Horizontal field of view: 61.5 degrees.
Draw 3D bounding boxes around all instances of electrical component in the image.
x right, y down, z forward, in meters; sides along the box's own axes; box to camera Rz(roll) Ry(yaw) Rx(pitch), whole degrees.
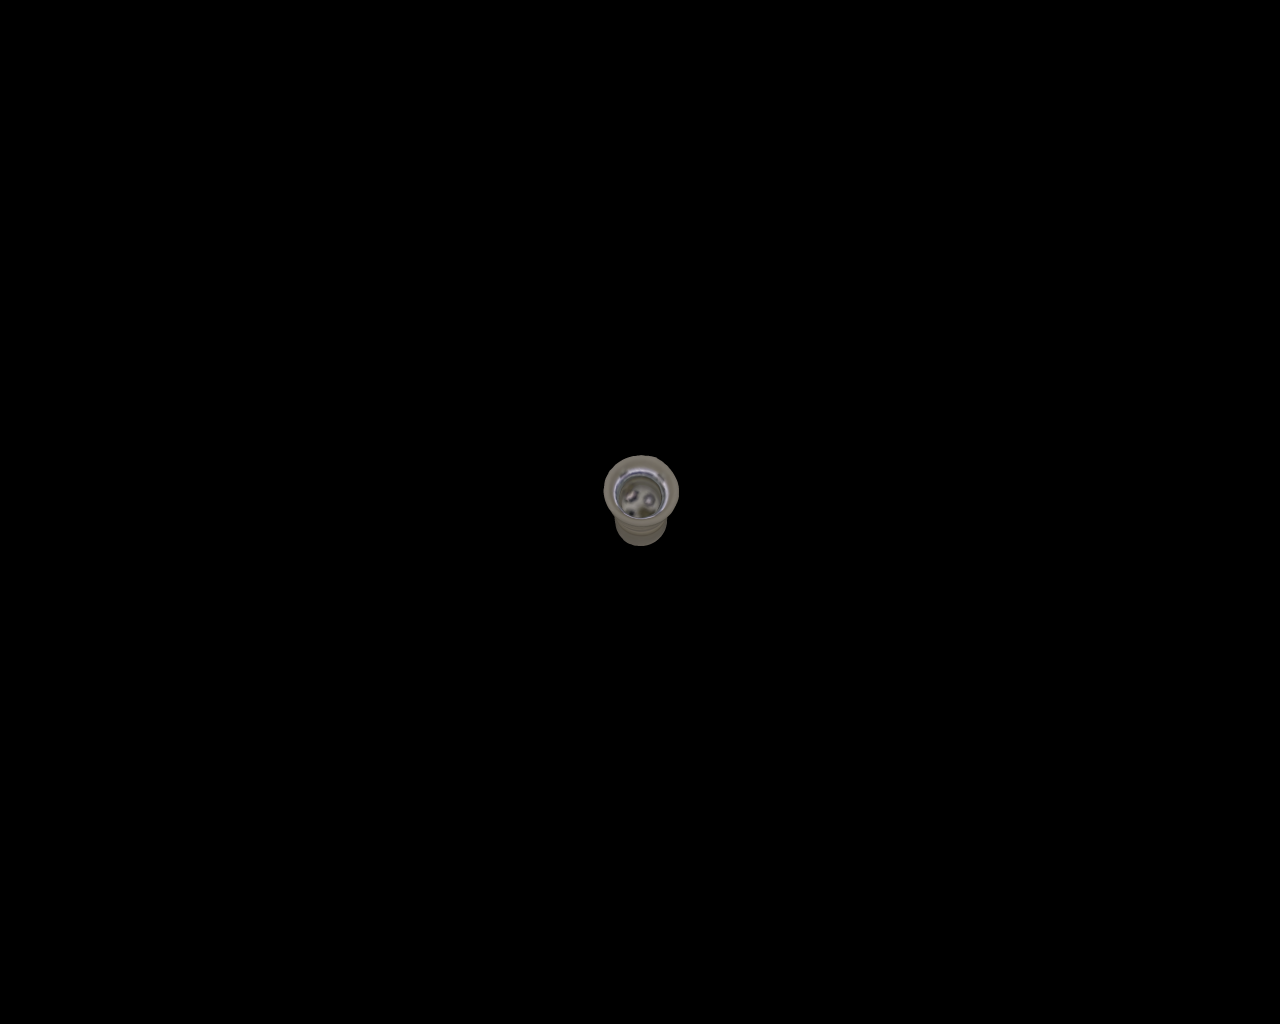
[{"bbox_3d":[0.001,-0.003,0.650,0.044,0.044,0.065,0,-19,0],"label":"electrical component"}]
